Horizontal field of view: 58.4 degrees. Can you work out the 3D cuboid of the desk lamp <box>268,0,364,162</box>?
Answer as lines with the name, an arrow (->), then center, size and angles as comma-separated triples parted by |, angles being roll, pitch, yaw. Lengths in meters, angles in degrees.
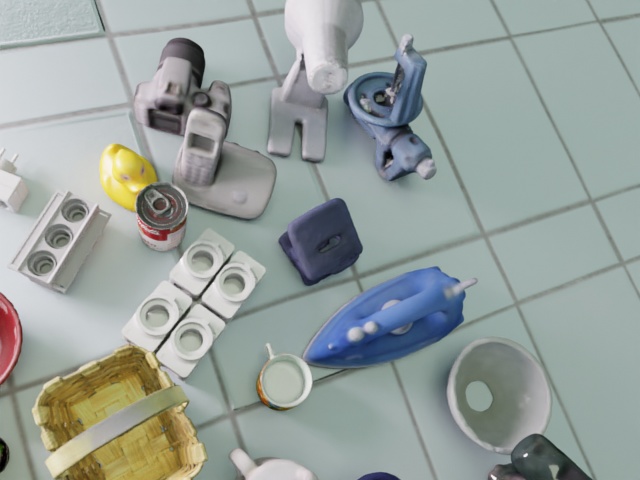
desk lamp -> -0.006, -0.259, 0.879 | 0.118, 0.213, 0.203 | 6, 70, -13

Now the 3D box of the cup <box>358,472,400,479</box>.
cup -> 0.072, 0.364, 0.751 | 0.092, 0.095, 0.117 | -20, 78, -21

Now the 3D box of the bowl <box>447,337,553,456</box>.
bowl -> 0.257, 0.234, 0.860 | 0.168, 0.074, 0.167 | 5, 70, -14

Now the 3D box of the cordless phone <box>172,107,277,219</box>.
cordless phone -> -0.129, -0.110, 0.808 | 0.148, 0.185, 0.094 | 14, 68, -10

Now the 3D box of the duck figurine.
duck figurine -> -0.274, -0.100, 0.818 | 0.078, 0.086, 0.104 | -29, 81, -22

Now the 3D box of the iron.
iron -> 0.103, 0.115, 0.821 | 0.259, 0.141, 0.118 | -21, 78, -21

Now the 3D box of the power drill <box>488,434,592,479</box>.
power drill -> 0.323, 0.362, 0.761 | 0.076, 0.208, 0.229 | -38, 85, -23

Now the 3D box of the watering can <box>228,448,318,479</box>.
watering can -> -0.041, 0.318, 0.681 | 0.173, 0.194, 0.101 | 26, 67, -5

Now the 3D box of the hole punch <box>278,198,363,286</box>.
hole punch -> 0.008, 0.003, 0.860 | 0.109, 0.091, 0.101 | -30, 82, -23

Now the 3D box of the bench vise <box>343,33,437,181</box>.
bench vise -> 0.136, -0.206, 0.898 | 0.207, 0.219, 0.122 | 43, 66, 2

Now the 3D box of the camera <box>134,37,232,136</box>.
camera -> -0.201, -0.240, 0.879 | 0.143, 0.100, 0.137 | 11, 69, -12
